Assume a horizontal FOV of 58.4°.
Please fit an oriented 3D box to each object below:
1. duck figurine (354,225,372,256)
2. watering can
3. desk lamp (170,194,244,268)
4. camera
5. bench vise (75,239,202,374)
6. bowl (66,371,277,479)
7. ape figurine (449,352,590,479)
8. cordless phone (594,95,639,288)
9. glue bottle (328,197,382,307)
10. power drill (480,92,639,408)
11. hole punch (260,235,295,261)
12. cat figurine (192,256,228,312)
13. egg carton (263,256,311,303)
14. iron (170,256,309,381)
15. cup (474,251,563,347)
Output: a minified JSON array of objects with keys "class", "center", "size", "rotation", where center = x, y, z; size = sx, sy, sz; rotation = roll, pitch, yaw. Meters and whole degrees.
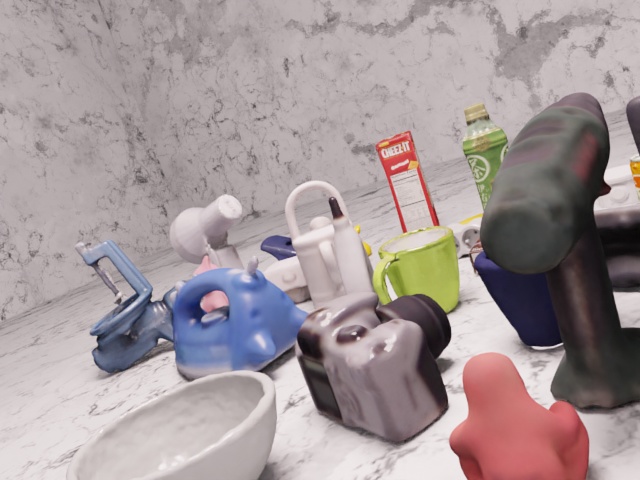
[{"class":"duck figurine","center":[0.046,0.005,1.171],"size":[0.104,0.086,0.077],"rotation":[-19,8,-2]},{"class":"watering can","center":[0.006,0.004,0.890],"size":[0.101,0.194,0.172],"rotation":[-22,9,-20]},{"class":"desk lamp","center":[-0.198,0.019,1.183],"size":[0.202,0.213,0.118],"rotation":[-11,12,44]},{"class":"camera","center":[0.060,0.093,0.517],"size":[0.137,0.101,0.142],"rotation":[-24,10,-28]},{"class":"bench vise","center":[-0.301,0.087,0.954],"size":[0.208,0.220,0.121],"rotation":[-24,10,-32]},{"class":"bowl","center":[-0.102,0.173,0.448],"size":[0.167,0.075,0.167],"rotation":[-19,8,3]},{"class":"ape figurine","center":[0.111,0.108,0.335],"size":[0.077,0.092,0.076],"rotation":[-15,10,28]},{"class":"cordless phone","center":[0.315,-0.049,0.570],"size":[0.094,0.185,0.147],"rotation":[-25,10,-36]},{"class":"glue bottle","center":[0.043,0.026,0.735],"size":[0.037,0.173,0.078],"rotation":[-17,9,14]},{"class":"power drill","center":[0.192,0.003,0.428],"size":[0.075,0.208,0.230],"rotation":[-12,11,37]},{"class":"hole punch","center":[-0.065,0.026,1.265],"size":[0.101,0.091,0.109],"rotation":[-16,9,19]},{"class":"cat figurine","center":[-0.204,0.090,1.070],"size":[0.067,0.118,0.127],"rotation":[-20,8,-4]},{"class":"egg carton","center":[-0.037,0.068,1.004],"size":[0.150,0.069,0.107],"rotation":[-17,9,15]},{"class":"iron","center":[-0.137,0.102,0.758],"size":[0.257,0.141,0.119],"rotation":[-12,11,40]},{"class":"cup","center":[0.206,0.043,0.531],"size":[0.118,0.095,0.091],"rotation":[-26,11,-39]}]
